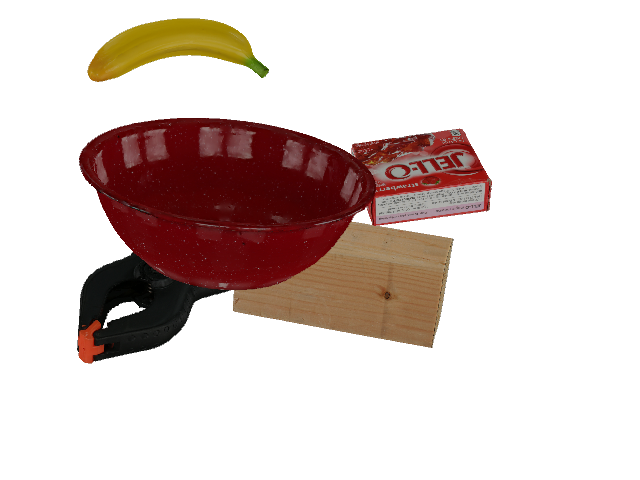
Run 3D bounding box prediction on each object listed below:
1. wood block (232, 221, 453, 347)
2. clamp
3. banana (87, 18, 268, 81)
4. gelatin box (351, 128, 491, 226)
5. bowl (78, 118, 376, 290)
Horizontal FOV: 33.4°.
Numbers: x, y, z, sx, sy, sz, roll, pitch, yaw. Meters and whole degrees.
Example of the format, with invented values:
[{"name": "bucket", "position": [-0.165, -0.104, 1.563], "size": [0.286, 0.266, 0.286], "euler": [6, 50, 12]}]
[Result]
[{"name": "wood block", "position": [0.023, 0.035, 1.090], "size": [0.206, 0.091, 0.090], "euler": [10, 22, 9]}, {"name": "clamp", "position": [-0.127, 0.025, 0.797], "size": [0.120, 0.039, 0.171], "euler": [29, 41, 27]}, {"name": "banana", "position": [-0.147, -0.194, 1.075], "size": [0.197, 0.070, 0.037], "euler": [-8, -38, -31]}, {"name": "gelatin box", "position": [0.073, -0.048, 0.782], "size": [0.089, 0.030, 0.073], "euler": [-8, 37, -5]}, {"name": "bowl", "position": [-0.053, -0.017, 0.592], "size": [0.162, 0.055, 0.162], "euler": [6, 24, -3]}]
